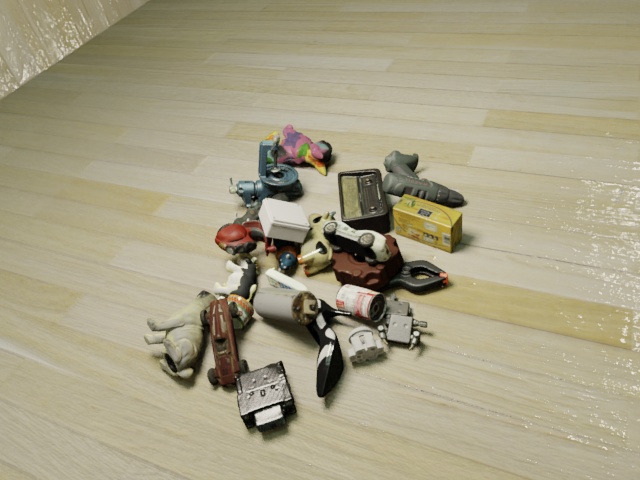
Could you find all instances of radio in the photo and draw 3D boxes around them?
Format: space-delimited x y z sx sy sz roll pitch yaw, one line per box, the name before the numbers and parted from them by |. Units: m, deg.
radio | 0.123 -0.109 1.525 0.131 0.073 0.230 -8 43 5

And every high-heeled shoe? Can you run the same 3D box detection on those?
high-heeled shoe | -0.016 0.231 1.199 0.145 0.086 0.249 -1 42 24

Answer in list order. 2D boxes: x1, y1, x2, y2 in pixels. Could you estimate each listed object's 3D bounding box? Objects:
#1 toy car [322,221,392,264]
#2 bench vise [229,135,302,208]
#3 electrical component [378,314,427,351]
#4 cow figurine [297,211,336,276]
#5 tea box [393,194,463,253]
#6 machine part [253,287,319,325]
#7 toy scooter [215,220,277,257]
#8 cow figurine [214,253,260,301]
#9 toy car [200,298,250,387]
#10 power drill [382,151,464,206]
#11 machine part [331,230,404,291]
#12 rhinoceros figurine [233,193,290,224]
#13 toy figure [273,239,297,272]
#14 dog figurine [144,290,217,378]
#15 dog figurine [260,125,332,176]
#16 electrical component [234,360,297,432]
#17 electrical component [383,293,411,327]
toy car | 0.083 0.003 1.301 0.202 0.073 0.056 20 56 42
bench vise | -0.159 -0.200 1.583 0.224 0.240 0.129 4 39 -5
electrical component | 0.180 0.203 1.190 0.102 0.045 0.078 13 74 19
cow figurine | -0.003 -0.004 1.438 0.127 0.085 0.195 -16 40 5
tea box | 0.281 -0.044 1.403 0.170 0.098 0.068 24 54 31
machine part | -0.082 0.151 1.247 0.079 0.079 0.243 -45 24 -30
toy scooter | -0.178 0.002 1.402 0.184 0.075 0.135 -13 37 -14
cow figurine | -0.197 0.093 1.389 0.098 0.068 0.167 6 45 20
toy car | -0.218 0.229 1.212 0.089 0.053 0.202 -16 71 9
power drill | 0.277 -0.170 1.536 0.232 0.086 0.207 6 40 -17
machine part | 0.115 0.047 1.337 0.179 0.056 0.179 -13 38 10
rhinoceros figurine | -0.160 -0.068 1.523 0.190 0.111 0.073 -32 48 -32
toy figure | -0.092 0.027 1.440 0.058 0.064 0.155 -5 40 -11
dog figurine | -0.292 0.220 1.269 0.190 0.121 0.172 -25 75 -37
dog figurine | -0.070 -0.274 1.726 0.191 0.108 0.219 -33 49 -22
electrical component | -0.114 0.331 1.126 0.115 0.058 0.134 -20 43 -5
electrical component | 0.182 0.164 1.258 0.063 0.021 0.094 3 45 16
